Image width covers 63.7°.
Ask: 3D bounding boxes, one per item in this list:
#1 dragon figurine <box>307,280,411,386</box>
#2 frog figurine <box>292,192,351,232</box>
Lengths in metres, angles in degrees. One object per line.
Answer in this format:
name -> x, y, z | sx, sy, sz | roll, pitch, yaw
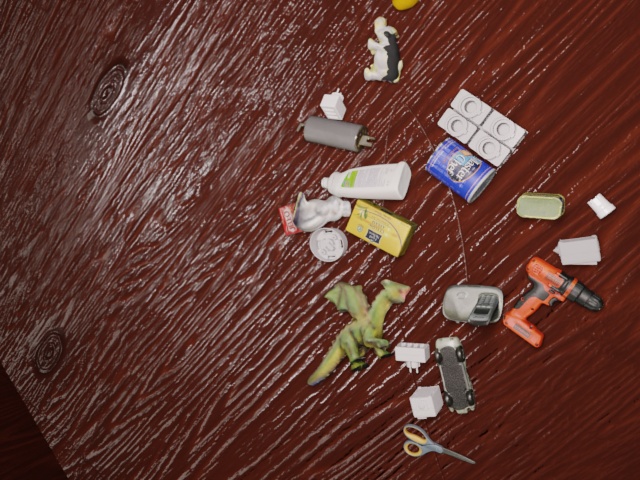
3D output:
dragon figurine -> 0.086, 0.241, 1.475 | 0.406, 0.121, 0.247 | -29, 63, 25
frog figurine -> 0.004, -0.074, 1.471 | 0.159, 0.135, 0.125 | 15, 64, -4
